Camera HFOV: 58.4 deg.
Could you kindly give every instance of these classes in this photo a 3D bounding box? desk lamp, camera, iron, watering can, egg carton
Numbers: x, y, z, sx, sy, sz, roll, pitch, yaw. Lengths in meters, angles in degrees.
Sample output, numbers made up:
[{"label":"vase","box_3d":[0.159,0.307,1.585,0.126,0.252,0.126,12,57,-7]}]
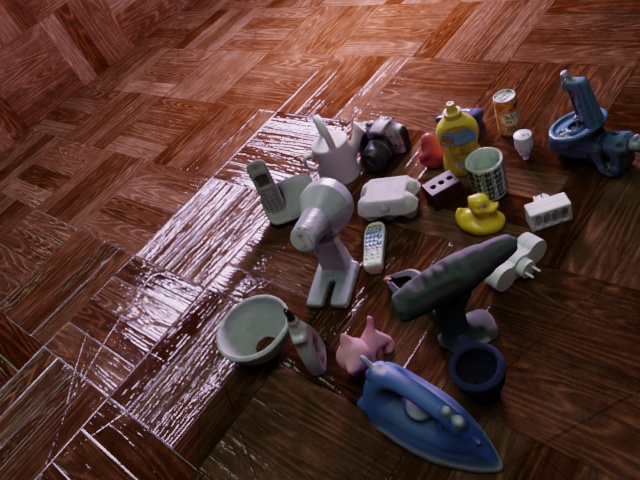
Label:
[{"label":"desk lamp","box_3d":[0.011,0.004,1.224,0.117,0.214,0.203,-4,46,25]},{"label":"camera","box_3d":[0.145,-0.252,1.500,0.142,0.101,0.137,9,53,35]},{"label":"iron","box_3d":[0.170,0.272,0.922,0.257,0.142,0.119,22,61,41]},{"label":"watering can","box_3d":[0.034,-0.245,1.481,0.173,0.195,0.100,-41,43,-14]},{"label":"egg carton","box_3d":[0.163,-0.096,1.355,0.150,0.070,0.107,-5,46,24]}]

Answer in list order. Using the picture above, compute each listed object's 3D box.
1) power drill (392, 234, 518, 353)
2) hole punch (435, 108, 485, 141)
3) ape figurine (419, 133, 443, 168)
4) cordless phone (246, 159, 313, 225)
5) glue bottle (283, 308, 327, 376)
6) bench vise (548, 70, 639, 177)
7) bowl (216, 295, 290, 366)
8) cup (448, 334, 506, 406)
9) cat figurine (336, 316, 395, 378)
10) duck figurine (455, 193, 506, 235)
[{"label":"power drill","box_3d":[0.247,0.102,1.002,0.229,0.209,0.075,-24,41,4]},{"label":"hole punch","box_3d":[0.354,-0.304,1.449,0.108,0.091,0.101,3,49,30]},{"label":"ape figurine","box_3d":[0.275,-0.226,1.412,0.078,0.092,0.076,-30,41,-3]},{"label":"cordless phone","box_3d":[-0.094,-0.138,1.446,0.147,0.185,0.094,-25,41,4]},{"label":"glue bottle","box_3d":[-0.032,0.185,1.094,0.037,0.174,0.078,-18,42,11]},{"label":"bench vise","box_3d":[0.569,-0.250,1.182,0.206,0.220,0.122,14,55,37]},{"label":"bowl","box_3d":[-0.128,0.201,1.203,0.167,0.075,0.167,-15,43,14]},{"label":"cup","box_3d":[0.263,0.223,0.958,0.091,0.095,0.117,-24,41,4]},{"label":"cat figurine","box_3d":[0.075,0.202,1.062,0.067,0.118,0.128,10,53,35]},{"label":"duck figurine","box_3d":[0.336,-0.063,1.217,0.104,0.086,0.077,6,51,33]}]
